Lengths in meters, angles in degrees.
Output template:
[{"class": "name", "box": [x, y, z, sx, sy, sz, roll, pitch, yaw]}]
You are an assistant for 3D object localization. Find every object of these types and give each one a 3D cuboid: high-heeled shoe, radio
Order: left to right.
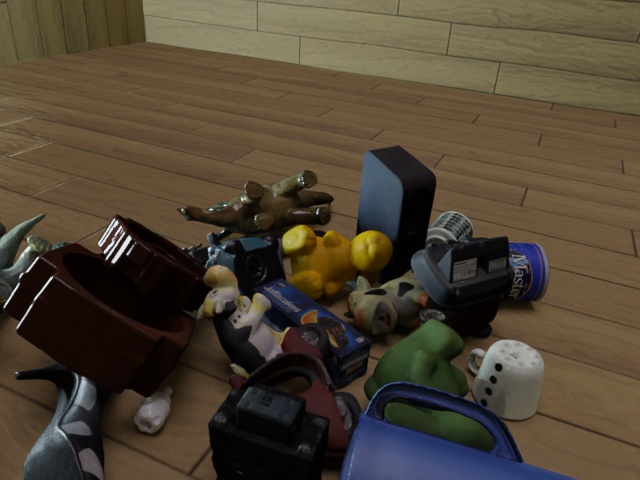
[{"class": "high-heeled shoe", "box": [-0.253, 0.220, 0.614, 0.249, 0.086, 0.145, 49, 17, 31]}, {"class": "radio", "box": [0.128, -0.037, 0.948, 0.073, 0.229, 0.131, -14, 36, -23]}]

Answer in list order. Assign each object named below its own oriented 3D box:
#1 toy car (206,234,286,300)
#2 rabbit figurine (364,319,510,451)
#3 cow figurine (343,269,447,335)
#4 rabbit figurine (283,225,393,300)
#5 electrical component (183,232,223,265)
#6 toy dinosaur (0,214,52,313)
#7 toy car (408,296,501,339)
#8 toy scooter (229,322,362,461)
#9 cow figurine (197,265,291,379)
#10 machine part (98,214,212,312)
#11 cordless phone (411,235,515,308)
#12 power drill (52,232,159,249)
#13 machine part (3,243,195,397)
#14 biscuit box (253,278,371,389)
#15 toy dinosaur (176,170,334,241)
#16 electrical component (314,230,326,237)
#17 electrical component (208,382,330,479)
[{"class": "toy car", "box": [-0.135, 0.048, 0.893, 0.103, 0.109, 0.161, -8, 10, 34]}, {"class": "rabbit figurine", "box": [0.137, 0.193, 0.629, 0.159, 0.121, 0.170, -17, 31, -22]}, {"class": "cow figurine", "box": [0.123, 0.094, 0.848, 0.127, 0.085, 0.195, 15, 23, 37]}, {"class": "rabbit figurine", "box": [0.045, 0.038, 0.894, 0.173, 0.122, 0.162, -19, -23, 25]}, {"class": "electrical component", "box": [-0.214, 0.023, 0.941, 0.102, 0.045, 0.078, -25, -3, 42]}, {"class": "toy dinosaur", "box": [-0.500, 0.076, 0.759, 0.131, 0.192, 0.405, 45, 4, -13]}, {"class": "toy car", "box": [0.203, 0.122, 0.804, 0.202, 0.089, 0.053, -20, 31, -38]}, {"class": "toy scooter", "box": [-0.032, 0.188, 0.646, 0.135, 0.075, 0.184, -14, 49, -15]}, {"class": "cow figurine", "box": [-0.108, 0.117, 0.716, 0.068, 0.167, 0.098, -26, 20, 53]}, {"class": "machine part", "box": [-0.230, 0.035, 0.766, 0.179, 0.056, 0.179, 35, -1, 0]}, {"class": "cordless phone", "box": [0.188, 0.035, 0.828, 0.146, 0.088, 0.184, -11, 12, -26]}, {"class": "power drill", "box": [-0.337, 0.066, 0.865, 0.207, 0.085, 0.232, -21, 36, -28]}, {"class": "machine part", "box": [-0.265, 0.097, 0.674, 0.201, 0.087, 0.201, 37, 1, -10]}, {"class": "biscuit box", "box": [-0.019, 0.130, 0.791, 0.063, 0.059, 0.203, -20, 36, -38]}, {"class": "toy dinosaur", "box": [-0.084, -0.065, 1.040, 0.199, 0.105, 0.471, -9, -1, 41]}, {"class": "electrical component", "box": [-0.002, -0.003, 1.064, 0.094, 0.021, 0.063, 23, 14, 31]}, {"class": "electrical component", "box": [-0.053, 0.212, 0.554, 0.115, 0.134, 0.058, 11, 31, 14]}]
